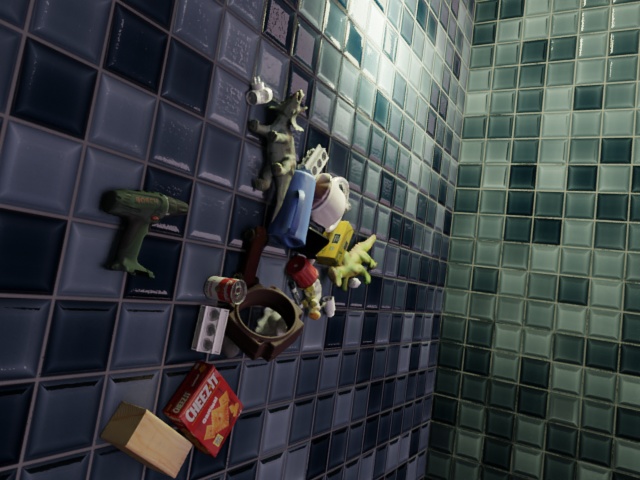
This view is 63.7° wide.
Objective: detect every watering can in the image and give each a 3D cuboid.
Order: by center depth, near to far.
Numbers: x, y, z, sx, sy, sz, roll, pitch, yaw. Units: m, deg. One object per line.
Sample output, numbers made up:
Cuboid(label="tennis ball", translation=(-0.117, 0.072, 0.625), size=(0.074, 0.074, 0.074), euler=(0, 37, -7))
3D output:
Cuboid(label="watering can", translation=(0.006, -0.095, 1.879), size=(0.352, 0.104, 0.220), euler=(-63, 142, -18))

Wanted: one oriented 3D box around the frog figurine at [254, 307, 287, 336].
Cuboid(label="frog figurine", translation=(-0.117, 0.273, 1.652), size=(0.140, 0.159, 0.120), euler=(-50, 134, -43))

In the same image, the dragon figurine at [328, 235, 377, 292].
Cuboid(label="dragon figurine", translation=(0.125, 0.050, 2.102), size=(0.238, 0.121, 0.420), euler=(58, 37, -33))
